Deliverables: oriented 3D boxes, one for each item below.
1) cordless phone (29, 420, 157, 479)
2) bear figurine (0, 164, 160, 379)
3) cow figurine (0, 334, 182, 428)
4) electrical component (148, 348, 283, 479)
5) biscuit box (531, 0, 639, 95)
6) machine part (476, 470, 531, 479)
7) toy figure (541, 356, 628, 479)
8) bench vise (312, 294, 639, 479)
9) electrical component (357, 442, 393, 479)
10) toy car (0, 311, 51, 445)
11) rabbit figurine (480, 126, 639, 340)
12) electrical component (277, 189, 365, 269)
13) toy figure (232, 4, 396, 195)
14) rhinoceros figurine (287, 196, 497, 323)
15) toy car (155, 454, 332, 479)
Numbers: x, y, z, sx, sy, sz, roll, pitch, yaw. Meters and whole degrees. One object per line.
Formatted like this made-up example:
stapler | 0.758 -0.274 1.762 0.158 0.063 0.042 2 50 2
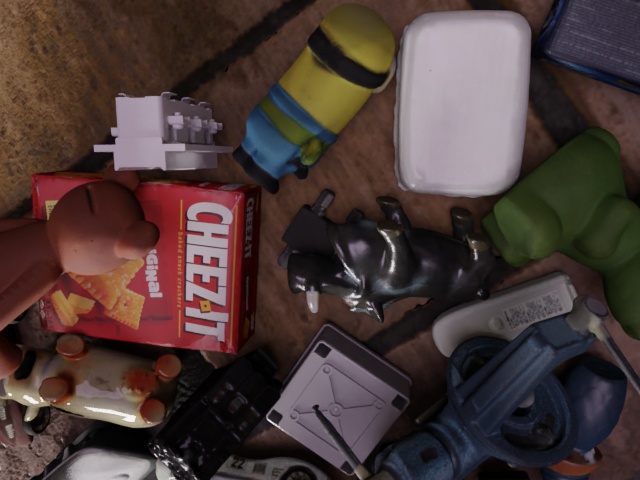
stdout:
cordless phone | -0.270 0.272 0.554 0.146 0.184 0.089 -41 88 14
bear figurine | -0.236 0.020 0.473 0.196 0.131 0.120 -23 60 -17
cow figurine | -0.250 0.150 0.569 0.195 0.127 0.085 13 61 -9
electrical component | -0.099 0.168 0.531 0.058 0.134 0.115 47 147 -5
biscuit box | 0.286 -0.150 0.443 0.203 0.059 0.062 21 105 4
machine part | 0.175 0.310 0.498 0.056 0.179 0.179 -4 100 13
toy figure | 0.250 0.189 0.518 0.064 0.058 0.154 15 108 12
bench vise | 0.136 0.133 0.436 0.223 0.129 0.240 -4 137 -29
electrical component | 0.070 0.245 0.540 0.078 0.102 0.045 -15 103 22
toy car | -0.373 0.146 0.614 0.089 0.053 0.202 -4 99 7
rabbit figurine | 0.246 0.000 0.453 0.159 0.121 0.170 -37 78 -7
electrical component | -0.001 -0.002 0.538 0.063 0.021 0.094 35 104 1
toy figure | -0.005 -0.123 0.480 0.082 0.089 0.180 44 102 -6
rhinoceros figurine | 0.065 0.022 0.499 0.190 0.073 0.112 1 120 -5
toy car | -0.079 0.262 0.580 0.202 0.056 0.073 7 129 7
